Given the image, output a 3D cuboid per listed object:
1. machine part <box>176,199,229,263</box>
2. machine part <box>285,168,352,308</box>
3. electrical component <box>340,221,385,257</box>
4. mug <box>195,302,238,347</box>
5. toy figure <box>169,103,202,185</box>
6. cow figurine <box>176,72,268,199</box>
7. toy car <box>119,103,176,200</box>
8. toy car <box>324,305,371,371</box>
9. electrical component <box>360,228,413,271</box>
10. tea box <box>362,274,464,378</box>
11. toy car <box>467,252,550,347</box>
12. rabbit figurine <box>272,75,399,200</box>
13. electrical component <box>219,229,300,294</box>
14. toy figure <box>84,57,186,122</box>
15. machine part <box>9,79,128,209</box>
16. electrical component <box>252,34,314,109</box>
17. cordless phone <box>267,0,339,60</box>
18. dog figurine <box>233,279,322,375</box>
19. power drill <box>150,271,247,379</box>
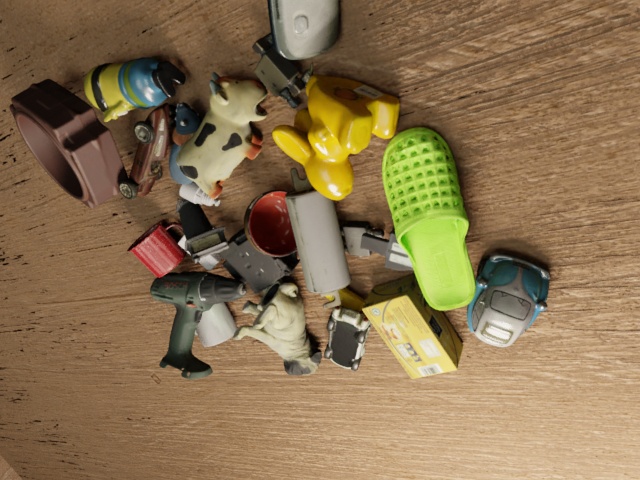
[{"bbox_3d":[-0.224,-0.023,0.990,0.139,0.084,0.039,55,167,30],"label":"machine part"},{"bbox_3d":[-0.002,-0.003,0.880,0.079,0.079,0.243,-6,105,31],"label":"machine part"},{"bbox_3d":[0.065,0.000,0.906,0.094,0.021,0.063,2,123,26],"label":"electrical component"},{"bbox_3d":[-0.239,0.162,1.149,0.110,0.081,0.107,-11,103,40],"label":"mug"},{"bbox_3d":[-0.228,-0.166,0.918,0.064,0.058,0.154,45,138,23],"label":"toy figure"},{"bbox_3d":[-0.153,-0.172,0.845,0.127,0.085,0.195,37,112,-23],"label":"cow figurine"},{"bbox_3d":[-0.297,-0.151,0.946,0.053,0.089,0.202,38,130,2],"label":"toy car"},{"bbox_3d":[0.051,0.182,1.001,0.074,0.056,0.201,21,144,13],"label":"toy car"},{"bbox_3d":[0.128,0.010,0.861,0.119,0.048,0.074,14,127,17],"label":"electrical component"},{"bbox_3d":[0.162,0.151,0.930,0.098,0.068,0.169,-22,109,36],"label":"tea box"},{"bbox_3d":[0.275,0.106,0.818,0.109,0.103,0.161,23,128,13],"label":"toy car"},{"bbox_3d":[0.013,-0.138,0.773,0.163,0.122,0.173,23,132,18],"label":"rabbit figurine"},{"bbox_3d":[-0.120,0.033,1.004,0.134,0.058,0.115,-33,101,39],"label":"electrical component"},{"bbox_3d":[-0.309,-0.257,0.885,0.180,0.082,0.089,-4,113,34],"label":"toy figure"},{"bbox_3d":[-0.453,-0.168,0.971,0.201,0.087,0.201,33,149,23],"label":"machine part"},{"bbox_3d":[-0.054,-0.249,0.782,0.102,0.045,0.078,45,159,-3],"label":"electrical component"},{"bbox_3d":[0.027,-0.309,0.680,0.184,0.089,0.146,1,124,7],"label":"cordless phone"},{"bbox_3d":[-0.047,0.175,1.053,0.190,0.121,0.172,36,136,-18],"label":"dog figurine"},{"bbox_3d":[-0.246,0.163,1.059,0.232,0.086,0.207,9,101,31],"label":"power drill"}]
